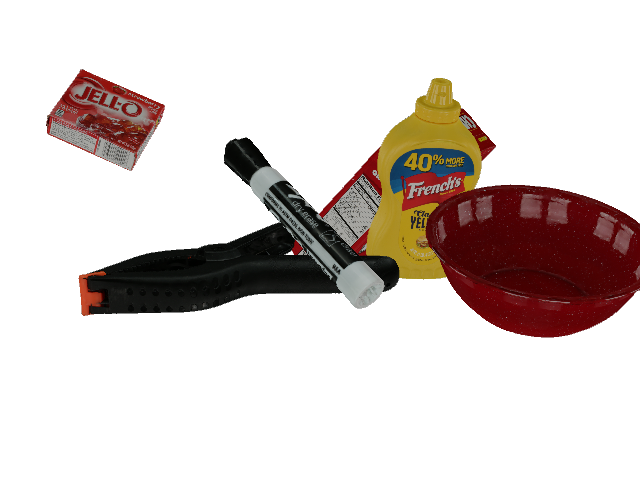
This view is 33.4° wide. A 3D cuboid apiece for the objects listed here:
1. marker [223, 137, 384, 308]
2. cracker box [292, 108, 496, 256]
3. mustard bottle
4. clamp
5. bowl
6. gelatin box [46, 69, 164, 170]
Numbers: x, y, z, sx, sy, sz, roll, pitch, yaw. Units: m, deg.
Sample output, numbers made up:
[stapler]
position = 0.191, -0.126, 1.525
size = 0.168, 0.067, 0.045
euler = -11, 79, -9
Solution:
[marker]
position = -0.012, -0.012, 0.543
size = 0.020, 0.020, 0.121
euler = 0, 40, -51
[cracker box]
position = 0.082, -0.052, 1.247
size = 0.163, 0.072, 0.214
euler = -25, -18, -51
[mustard bottle]
position = 0.100, -0.058, 0.996
size = 0.096, 0.192, 0.058
euler = 2, 27, -7
[clamp]
position = -0.061, 0.023, 0.745
size = 0.209, 0.036, 0.165
euler = -11, 15, -35
[bowl]
position = 0.153, 0.020, 0.753
size = 0.162, 0.055, 0.162
euler = 2, 30, -1
[gelatin box]
position = -0.202, -0.115, 1.003
size = 0.089, 0.073, 0.030
euler = 24, -42, -3
